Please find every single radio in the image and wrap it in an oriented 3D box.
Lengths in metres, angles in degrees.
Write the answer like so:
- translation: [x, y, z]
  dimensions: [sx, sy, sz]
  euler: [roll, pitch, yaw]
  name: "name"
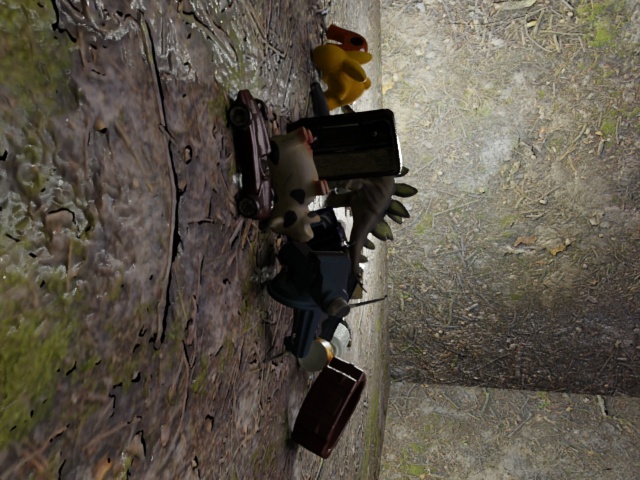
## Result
- translation: [0.052, -0.196, 1.122]
  dimensions: [0.073, 0.230, 0.131]
  euler: [-69, 153, -69]
  name: "radio"

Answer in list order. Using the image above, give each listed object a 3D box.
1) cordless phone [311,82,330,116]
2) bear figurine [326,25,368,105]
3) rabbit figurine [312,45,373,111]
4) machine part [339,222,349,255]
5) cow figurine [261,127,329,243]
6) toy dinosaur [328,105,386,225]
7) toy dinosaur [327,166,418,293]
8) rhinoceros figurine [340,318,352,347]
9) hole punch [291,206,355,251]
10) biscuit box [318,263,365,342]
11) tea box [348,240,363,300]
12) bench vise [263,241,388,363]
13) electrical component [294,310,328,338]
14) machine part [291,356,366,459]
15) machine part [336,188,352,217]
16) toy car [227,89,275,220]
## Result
- translation: [0.010, -0.289, 1.328]
  dimensions: [0.147, 0.089, 0.184]
  euler: [-68, 145, -57]
  name: "cordless phone"
- translation: [0.068, -0.490, 1.525]
  dimensions: [0.195, 0.132, 0.120]
  euler: [106, -5, -59]
  name: "bear figurine"
- translation: [0.049, -0.420, 1.350]
  dimensions: [0.173, 0.163, 0.122]
  euler: [44, 58, -50]
  name: "rabbit figurine"
- translation: [0.053, -0.014, 1.481]
  dimensions: [0.084, 0.039, 0.139]
  euler: [62, 3, -21]
  name: "machine part"
- translation: [-0.052, -0.089, 0.947]
  dimensions: [0.085, 0.127, 0.194]
  euler: [-45, 120, -74]
  name: "cow figurine"
- translation: [0.108, -0.227, 1.471]
  dimensions: [0.131, 0.192, 0.404]
  euler: [16, 76, -80]
  name: "toy dinosaur"
- translation: [0.126, -0.098, 1.311]
  dimensions: [0.105, 0.199, 0.471]
  euler: [119, -5, -63]
  name: "toy dinosaur"
- translation: [0.050, 0.229, 1.501]
  dimensions: [0.190, 0.073, 0.112]
  euler: [73, 22, -55]
  name: "rhinoceros figurine"
- translation: [-0.007, -0.007, 1.113]
  dimensions: [0.115, 0.142, 0.092]
  euler: [63, 6, -80]
  name: "hole punch"
- translation: [0.039, 0.142, 1.294]
  dimensions: [0.059, 0.063, 0.202]
  euler: [-30, 145, -80]
  name: "biscuit box"
- translation: [0.080, 0.085, 1.572]
  dimensions: [0.098, 0.068, 0.169]
  euler: [180, -91, -73]
  name: "tea box"
- translation: [-0.019, 0.117, 0.952]
  dimensions: [0.129, 0.224, 0.240]
  euler: [-5, 118, -41]
  name: "bench vise"
- translation: [-0.019, 0.149, 1.216]
  dimensions: [0.115, 0.058, 0.134]
  euler: [-22, 112, -75]
  name: "electrical component"
- translation: [0.021, 0.371, 1.191]
  dimensions: [0.201, 0.087, 0.201]
  euler: [-59, 160, -19]
  name: "machine part"
- translation: [0.086, -0.191, 1.644]
  dimensions: [0.079, 0.079, 0.243]
  euler: [4, 87, -78]
  name: "machine part"
- translation: [-0.101, -0.130, 0.835]
  dimensions: [0.089, 0.053, 0.202]
  euler: [-49, 139, -67]
  name: "toy car"
